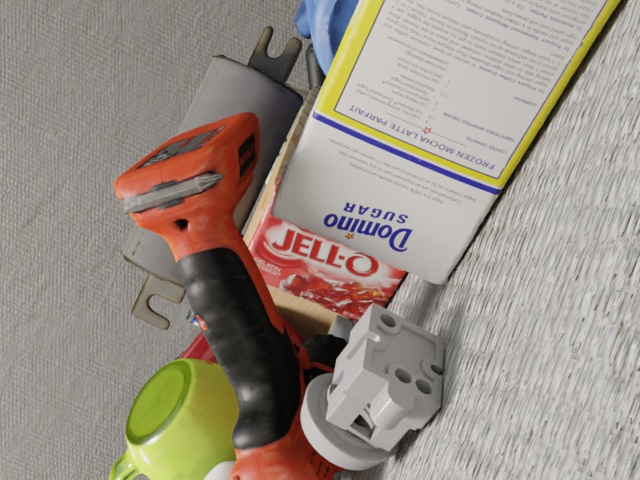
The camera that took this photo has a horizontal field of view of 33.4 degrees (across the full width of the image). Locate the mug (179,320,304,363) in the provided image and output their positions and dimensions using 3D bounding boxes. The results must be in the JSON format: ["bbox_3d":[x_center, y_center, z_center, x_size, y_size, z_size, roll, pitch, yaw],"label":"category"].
[{"bbox_3d":[-0.062,0.105,0.748,0.081,0.093,0.117,-54,-8,-45],"label":"mug"}]

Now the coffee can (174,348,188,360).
[{"bbox_3d":[-0.117,0.179,1.057,0.140,0.102,0.102,119,172,-50],"label":"coffee can"}]

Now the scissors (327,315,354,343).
[{"bbox_3d":[-0.019,0.145,0.698,0.096,0.016,0.202,142,150,-84],"label":"scissors"}]

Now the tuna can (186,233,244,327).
[{"bbox_3d":[-0.077,0.036,0.881,0.086,0.033,0.086,-61,9,16],"label":"tuna can"}]

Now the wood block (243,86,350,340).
[{"bbox_3d":[-0.005,0.000,0.747,0.206,0.091,0.090,119,172,-55],"label":"wood block"}]

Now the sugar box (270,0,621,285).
[{"bbox_3d":[0.050,-0.066,0.463,0.048,0.093,0.176,-72,7,-47],"label":"sugar box"}]

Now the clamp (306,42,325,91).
[{"bbox_3d":[0.007,-0.114,1.080,0.039,0.120,0.171,-12,50,36],"label":"clamp"}]

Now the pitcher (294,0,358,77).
[{"bbox_3d":[0.058,-0.179,0.743,0.243,0.145,0.149,-90,10,-66],"label":"pitcher"}]

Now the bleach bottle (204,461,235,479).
[{"bbox_3d":[-0.051,0.220,0.483,0.250,0.068,0.103,-82,13,-60],"label":"bleach bottle"}]

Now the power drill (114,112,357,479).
[{"bbox_3d":[-0.029,0.033,0.546,0.184,0.057,0.187,-65,-45,-73],"label":"power drill"}]

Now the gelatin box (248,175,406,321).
[{"bbox_3d":[0.006,0.005,0.626,0.030,0.089,0.073,-73,7,-45],"label":"gelatin box"}]
